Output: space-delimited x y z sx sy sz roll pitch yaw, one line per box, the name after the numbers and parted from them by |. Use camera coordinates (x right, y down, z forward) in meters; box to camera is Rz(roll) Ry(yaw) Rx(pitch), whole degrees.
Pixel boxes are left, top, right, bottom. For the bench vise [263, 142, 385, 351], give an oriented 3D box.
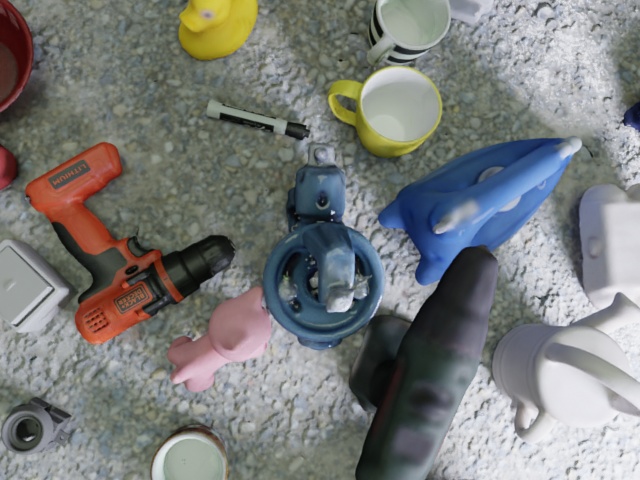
-0.006 0.006 0.553 0.121 0.219 0.207 -18 85 -7 | bench vise

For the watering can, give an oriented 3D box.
0.259 0.128 0.576 0.101 0.194 0.173 18 81 -3 | watering can

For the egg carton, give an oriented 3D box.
0.354 0.008 0.664 0.107 0.069 0.150 -1 83 -6 | egg carton

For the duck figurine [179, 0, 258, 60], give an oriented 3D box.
-0.117 -0.262 0.645 0.104 0.086 0.077 -43 88 -9 | duck figurine

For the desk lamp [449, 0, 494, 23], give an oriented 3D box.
0.195 -0.329 0.620 0.203 0.213 0.118 13 82 -4 | desk lamp

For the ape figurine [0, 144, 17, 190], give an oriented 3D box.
-0.367 -0.083 0.594 0.076 0.092 0.078 14 81 -3 | ape figurine

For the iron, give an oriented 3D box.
0.198 -0.059 0.621 0.258 0.141 0.118 -33 87 -9 | iron

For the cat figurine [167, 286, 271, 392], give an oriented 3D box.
-0.099 0.104 0.583 0.128 0.117 0.067 -36 87 -9 | cat figurine

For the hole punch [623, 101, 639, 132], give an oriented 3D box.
0.443 -0.152 0.683 0.109 0.091 0.101 -33 87 -9 | hole punch

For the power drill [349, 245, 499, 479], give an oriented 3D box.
0.089 0.121 0.553 0.075 0.208 0.230 20 81 -2 | power drill
